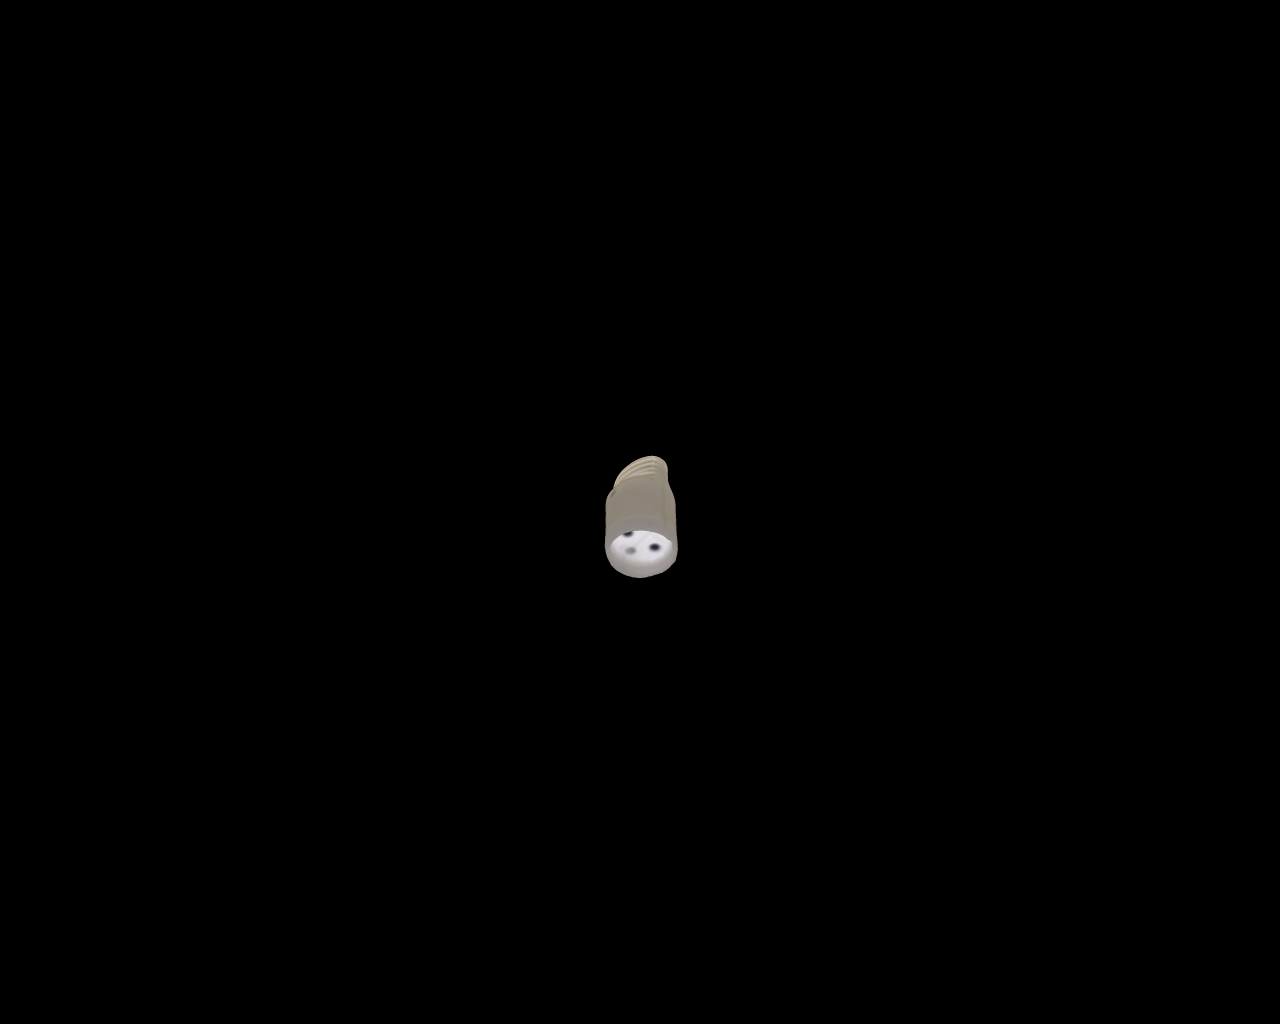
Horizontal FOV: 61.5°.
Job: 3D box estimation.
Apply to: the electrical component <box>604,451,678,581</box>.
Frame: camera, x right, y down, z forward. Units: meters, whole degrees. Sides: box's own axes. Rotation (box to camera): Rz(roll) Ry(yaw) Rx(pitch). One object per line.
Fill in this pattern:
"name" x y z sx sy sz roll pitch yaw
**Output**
"electrical component" 0.001 -0.003 0.650 0.043 0.043 0.081 0 44 0
